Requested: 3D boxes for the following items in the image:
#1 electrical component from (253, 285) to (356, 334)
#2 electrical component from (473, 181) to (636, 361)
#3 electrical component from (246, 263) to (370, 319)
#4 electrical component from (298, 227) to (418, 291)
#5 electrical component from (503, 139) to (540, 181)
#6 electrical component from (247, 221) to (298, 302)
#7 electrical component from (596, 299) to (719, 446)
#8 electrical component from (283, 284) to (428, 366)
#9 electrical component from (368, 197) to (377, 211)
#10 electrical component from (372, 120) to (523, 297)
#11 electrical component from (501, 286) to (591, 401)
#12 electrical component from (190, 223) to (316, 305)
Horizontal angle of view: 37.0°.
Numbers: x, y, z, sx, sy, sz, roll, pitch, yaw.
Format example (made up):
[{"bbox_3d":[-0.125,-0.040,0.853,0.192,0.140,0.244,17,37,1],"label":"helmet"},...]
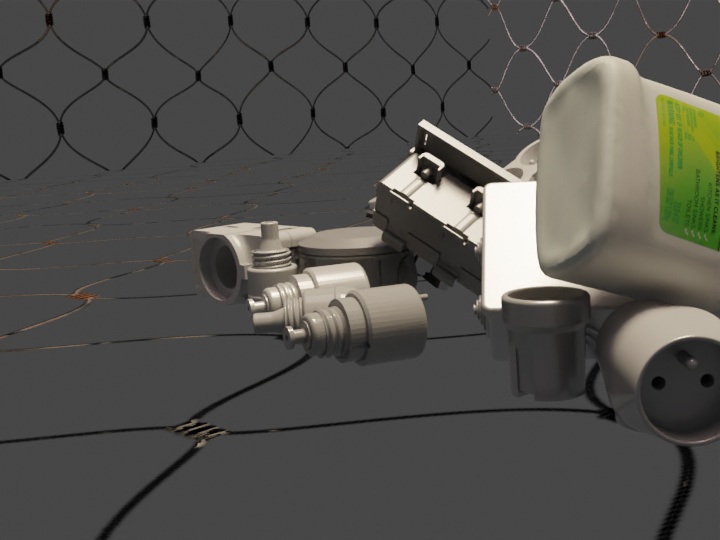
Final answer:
[{"bbox_3d":[-0.029,0.028,0.606,0.061,0.035,0.035,-5,9,1],"label":"electrical component"},{"bbox_3d":[0.109,0.001,0.560,0.100,0.048,0.099,-2,50,9],"label":"electrical component"},{"bbox_3d":[-0.029,0.019,0.644,0.078,0.040,0.040,-7,10,-21],"label":"electrical component"},{"bbox_3d":[0.000,0.000,0.717,0.080,0.051,0.080,-3,9,1],"label":"electrical component"},{"bbox_3d":[0.126,-0.039,0.845,0.138,0.073,0.052,-37,24,-10],"label":"electrical component"},{"bbox_3d":[-0.058,-0.001,0.712,0.035,0.061,0.035,-3,9,1],"label":"electrical component"},{"bbox_3d":[0.143,0.039,0.439,0.079,0.044,0.077,-3,9,2],"label":"electrical component"},{"bbox_3d":[-0.001,0.030,0.559,0.078,0.040,0.040,-7,10,-23],"label":"electrical component"},{"bbox_3d":[0.038,-0.032,0.855,0.044,0.065,0.044,-21,7,3],"label":"electrical component"},{"bbox_3d":[0.072,-0.025,0.653,0.121,0.078,0.063,35,56,21],"label":"electrical component"},{"bbox_3d":[0.085,0.033,0.492,0.040,0.046,0.040,-3,9,1],"label":"electrical component"},{"bbox_3d":[-0.080,-0.005,0.777,0.056,0.050,0.089,-12,12,-42],"label":"electrical component"}]
